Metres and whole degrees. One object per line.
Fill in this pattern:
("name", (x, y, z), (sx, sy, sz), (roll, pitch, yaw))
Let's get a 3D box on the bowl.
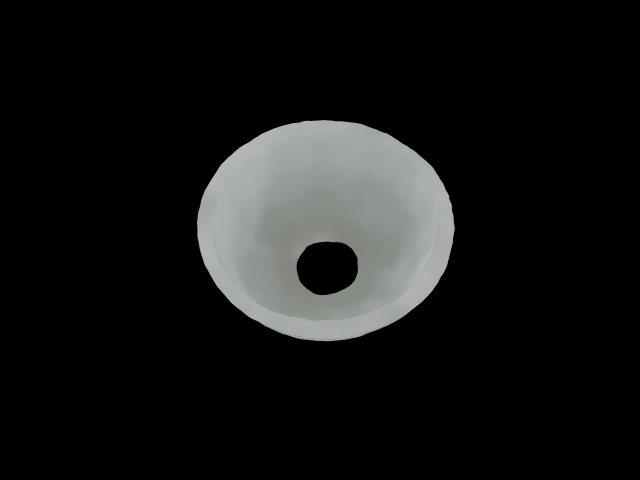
("bowl", (0.004, 0.001, 0.400), (0.167, 0.075, 0.167), (0, 60, 0))
